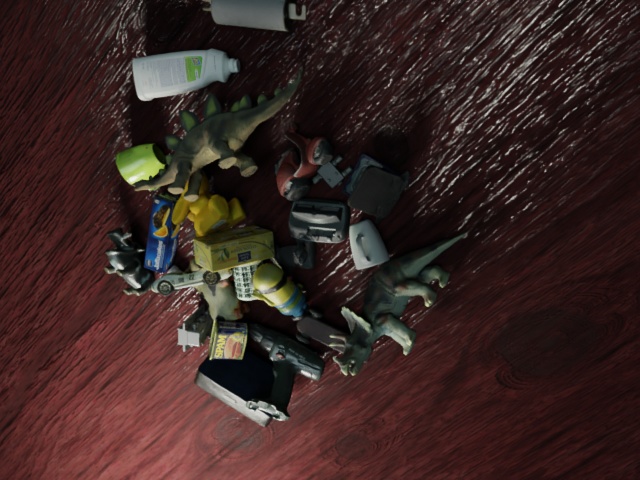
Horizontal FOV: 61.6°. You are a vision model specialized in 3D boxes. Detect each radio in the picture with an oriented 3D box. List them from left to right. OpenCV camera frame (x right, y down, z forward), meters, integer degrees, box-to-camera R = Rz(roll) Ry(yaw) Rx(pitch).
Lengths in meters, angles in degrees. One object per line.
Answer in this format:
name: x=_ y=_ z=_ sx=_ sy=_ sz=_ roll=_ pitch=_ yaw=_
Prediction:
radio: x=-0.199 y=0.369 z=1.410 sx=0.230 sy=0.131 sz=0.073 roll=31 pitch=136 yaw=3

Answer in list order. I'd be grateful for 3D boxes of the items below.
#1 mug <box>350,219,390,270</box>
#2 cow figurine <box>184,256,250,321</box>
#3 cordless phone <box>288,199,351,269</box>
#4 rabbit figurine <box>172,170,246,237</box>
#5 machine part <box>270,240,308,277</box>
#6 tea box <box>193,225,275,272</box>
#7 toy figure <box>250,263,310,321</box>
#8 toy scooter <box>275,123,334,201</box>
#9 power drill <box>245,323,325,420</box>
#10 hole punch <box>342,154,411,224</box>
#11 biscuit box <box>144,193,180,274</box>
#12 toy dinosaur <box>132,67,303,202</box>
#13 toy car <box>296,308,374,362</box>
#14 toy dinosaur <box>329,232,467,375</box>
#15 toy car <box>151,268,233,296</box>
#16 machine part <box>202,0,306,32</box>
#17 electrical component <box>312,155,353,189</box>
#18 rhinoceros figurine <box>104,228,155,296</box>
mug: x=0.103 y=0.009 z=1.246 sx=0.081 sy=0.109 sz=0.107 roll=-20 pitch=87 yaw=27
cow figurine: x=-0.279 y=0.126 z=1.394 sx=0.127 sy=0.085 sz=0.194 roll=-21 pitch=101 yaw=14
cordless phone: x=-0.002 y=-0.004 z=1.291 sx=0.147 sy=0.089 sz=0.184 roll=6 pitch=119 yaw=13
rabbit figurine: x=-0.288 y=-0.092 z=1.329 sx=0.162 sy=0.122 sz=0.173 roll=-35 pitch=81 yaw=31
machine part: x=-0.077 y=0.045 z=1.309 sx=0.084 sy=0.039 sz=0.139 roll=58 pitch=146 yaw=-5
tea box: x=-0.204 y=0.018 z=1.282 sx=0.098 sy=0.169 sz=0.068 roll=18 pitch=117 yaw=53
toy figure: x=-0.092 y=0.124 z=1.314 sx=0.089 sy=0.082 sz=0.180 roll=-31 pitch=120 yaw=25
toy scooter: x=-0.053 y=-0.188 z=1.239 sx=0.135 sy=0.075 sz=0.184 roll=55 pitch=127 yaw=20
power drill: x=-0.115 y=0.335 z=1.358 sx=0.232 sy=0.207 sz=0.086 roll=22 pitch=140 yaw=2
hole punch: x=0.121 y=-0.122 z=1.218 sx=0.116 sy=0.092 sz=0.142 roll=20 pitch=111 yaw=-25
biscuit box: x=-0.405 y=-0.017 z=1.394 sx=0.063 sy=0.059 sz=0.202 roll=18 pitch=110 yaw=9
toy dinosaur: x=-0.226 y=-0.235 z=1.224 sx=0.472 sy=0.105 sz=0.198 roll=-25 pitch=69 yaw=6
toy car: x=0.037 y=0.246 z=1.357 sx=0.202 sy=0.053 sz=0.089 roll=24 pitch=90 yaw=6
toy dinosaur: x=0.169 y=0.128 z=1.249 sx=0.192 sy=0.131 sz=0.404 roll=27 pitch=90 yaw=16
toy car: x=-0.313 y=0.093 z=1.313 sx=0.202 sy=0.073 sz=0.056 roll=-12 pitch=92 yaw=4
machine part: x=-0.146 y=-0.502 z=1.172 sx=0.243 sy=0.079 sz=0.079 roll=10 pitch=108 yaw=11
electrical component: x=0.028 y=-0.153 z=1.258 sx=0.094 sy=0.021 sz=0.063 roll=-39 pitch=94 yaw=21
rhinoceros figurine: x=-0.502 y=0.059 z=1.420 sx=0.073 sy=0.112 sz=0.190 roll=-2 pitch=122 yaw=44
